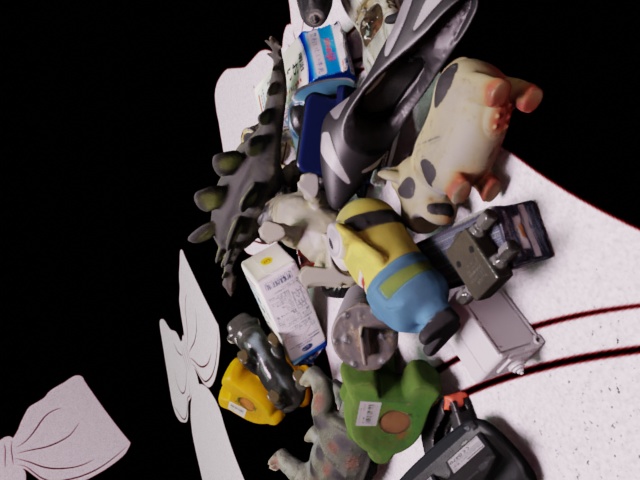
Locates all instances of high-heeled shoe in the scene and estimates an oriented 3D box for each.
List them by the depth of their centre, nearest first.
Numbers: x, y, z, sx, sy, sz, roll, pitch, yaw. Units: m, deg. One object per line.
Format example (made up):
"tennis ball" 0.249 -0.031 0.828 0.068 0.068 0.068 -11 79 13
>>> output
"high-heeled shoe" 0.078 -0.135 0.542 0.145 0.086 0.248 35 113 60

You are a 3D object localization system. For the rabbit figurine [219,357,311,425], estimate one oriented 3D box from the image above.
"rabbit figurine" -0.088 0.251 1.015 0.162 0.173 0.121 18 129 12

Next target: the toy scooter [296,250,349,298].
"toy scooter" 0.009 0.009 0.829 0.184 0.075 0.135 -162 67 -65

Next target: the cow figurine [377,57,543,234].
"cow figurine" 0.130 -0.091 0.560 0.127 0.085 0.194 54 138 45

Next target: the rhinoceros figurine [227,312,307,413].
"rhinoceros figurine" -0.090 0.200 0.909 0.190 0.073 0.112 48 170 22

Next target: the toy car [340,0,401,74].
"toy car" 0.071 -0.268 0.649 0.073 0.056 0.201 -42 61 58

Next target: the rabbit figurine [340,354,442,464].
"rabbit figurine" 0.085 0.197 0.717 0.170 0.121 0.158 -97 4 -68

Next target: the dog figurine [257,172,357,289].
"dog figurine" 0.000 -0.006 0.732 0.172 0.121 0.190 50 177 -4

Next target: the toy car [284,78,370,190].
"toy car" 0.014 -0.141 0.757 0.103 0.109 0.161 -139 33 -73

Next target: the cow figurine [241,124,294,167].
"cow figurine" -0.110 -0.139 0.984 0.068 0.098 0.167 54 142 30

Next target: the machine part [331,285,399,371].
"machine part" 0.059 0.097 0.666 0.243 0.079 0.079 -33 -63 -79

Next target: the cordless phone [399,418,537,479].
"cordless phone" 0.184 0.302 0.578 0.184 0.146 0.089 48 180 -9

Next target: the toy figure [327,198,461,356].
"toy figure" 0.078 0.032 0.566 0.180 0.089 0.082 49 146 31

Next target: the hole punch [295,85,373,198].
"hole punch" 0.042 -0.126 0.666 0.092 0.116 0.142 -170 86 -65

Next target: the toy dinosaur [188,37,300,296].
"toy dinosaur" -0.107 -0.088 0.834 0.105 0.198 0.470 23 121 9

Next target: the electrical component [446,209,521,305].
"electrical component" 0.145 0.019 0.499 0.063 0.021 0.094 62 148 29

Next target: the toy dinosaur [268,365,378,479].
"toy dinosaur" 0.035 0.326 0.834 0.192 0.131 0.404 38 126 36

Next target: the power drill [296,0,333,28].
"power drill" 0.022 -0.397 0.643 0.207 0.086 0.232 116 157 -49

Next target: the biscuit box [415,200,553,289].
"biscuit box" 0.148 0.020 0.584 0.203 0.059 0.063 -32 71 60
